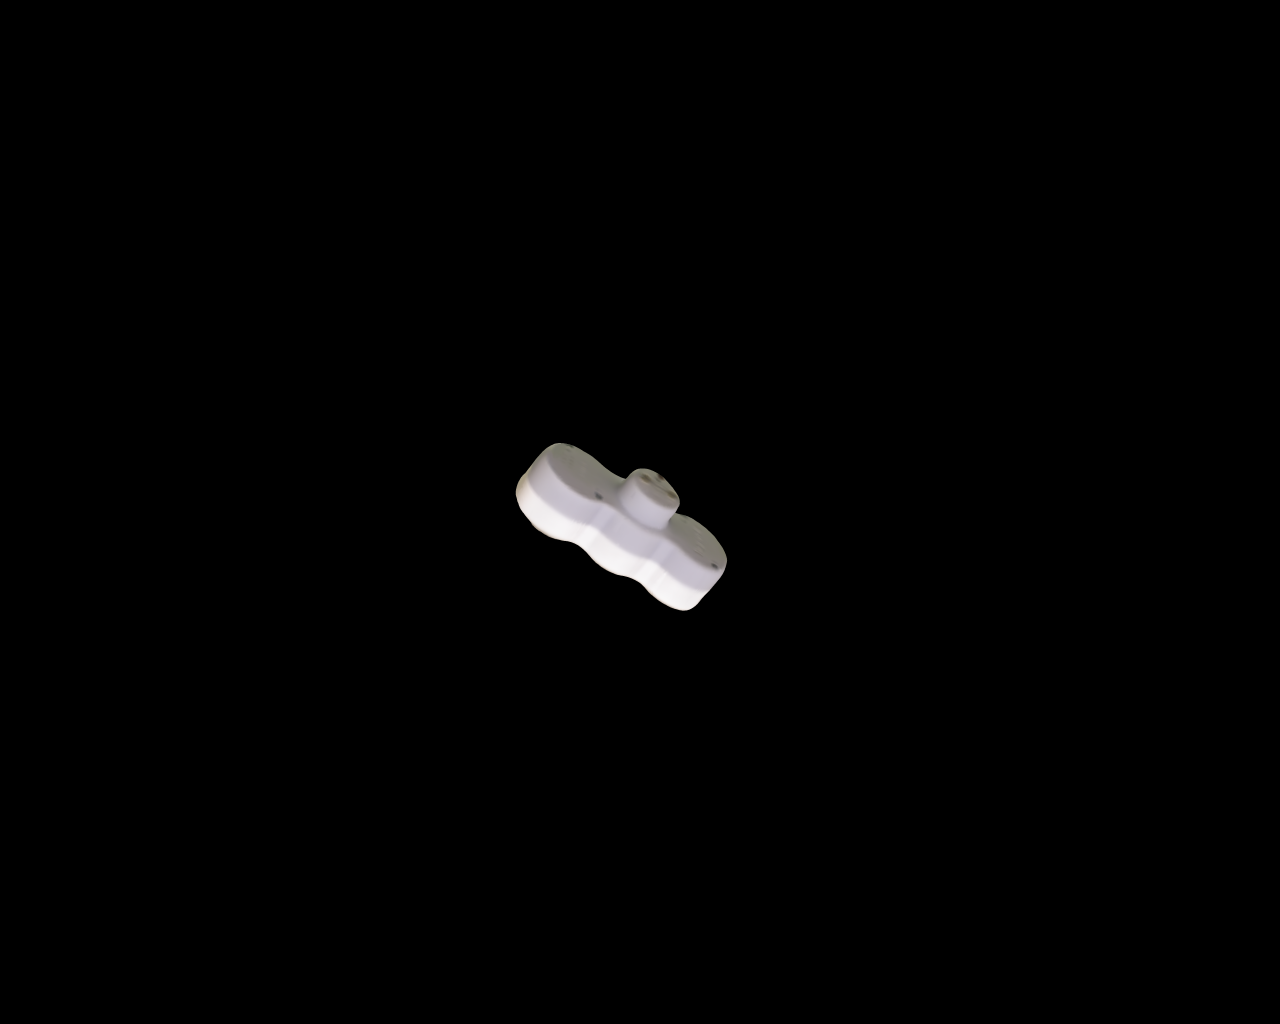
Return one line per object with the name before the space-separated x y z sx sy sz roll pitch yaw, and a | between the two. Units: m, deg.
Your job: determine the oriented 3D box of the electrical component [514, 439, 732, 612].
electrical component | 0.001 -0.003 0.650 0.138 0.073 0.052 32 26 -18
